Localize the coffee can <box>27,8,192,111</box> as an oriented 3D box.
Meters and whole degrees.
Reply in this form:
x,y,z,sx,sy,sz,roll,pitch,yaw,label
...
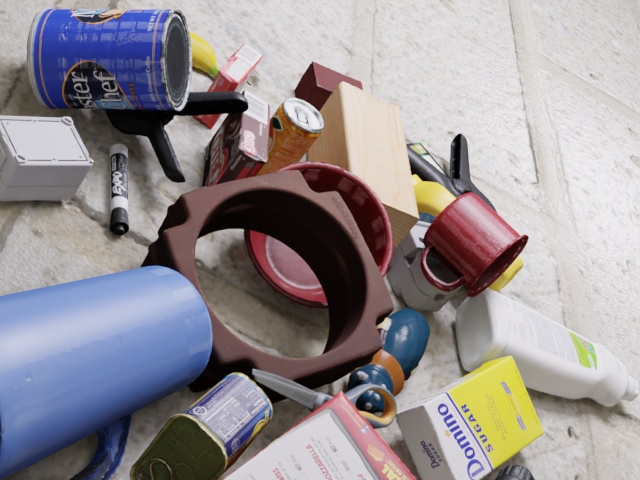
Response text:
x,y,z,sx,sy,sz,roll,pitch,yaw,label
-0.210,-0.183,1.080,0.140,0.103,0.102,2,37,9,coffee can

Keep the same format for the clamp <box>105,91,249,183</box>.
x,y,z,sx,sy,sz,roll,pitch,yaw,label
-0.161,-0.141,1.131,0.120,0.039,0.172,-41,62,-20,clamp

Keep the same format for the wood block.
x,y,z,sx,sy,sz,roll,pitch,yaw,label
0.046,-0.080,1.260,0.090,0.091,0.206,21,39,-22,wood block

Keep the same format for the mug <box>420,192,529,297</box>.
x,y,z,sx,sy,sz,roll,pitch,yaw,label
0.159,0.009,1.170,0.117,0.093,0.081,-38,71,-18,mug

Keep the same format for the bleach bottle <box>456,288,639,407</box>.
x,y,z,sx,sy,sz,roll,pitch,yaw,label
0.276,0.143,1.244,0.250,0.068,0.102,24,38,-24,bleach bottle

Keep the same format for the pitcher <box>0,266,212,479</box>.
x,y,z,sx,sy,sz,roll,pitch,yaw,label
-0.195,0.104,0.819,0.145,0.149,0.242,37,29,24,pitcher

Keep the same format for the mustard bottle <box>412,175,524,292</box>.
x,y,z,sx,sy,sz,roll,pitch,yaw,label
0.154,-0.013,1.282,0.058,0.096,0.192,-42,79,-18,mustard bottle

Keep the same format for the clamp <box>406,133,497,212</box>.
x,y,z,sx,sy,sz,roll,pitch,yaw,label
0.164,-0.065,1.369,0.164,0.036,0.210,4,50,-37,clamp

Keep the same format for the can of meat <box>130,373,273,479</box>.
x,y,z,sx,sy,sz,roll,pitch,yaw,label
-0.092,0.163,0.854,0.057,0.102,0.083,43,33,7,can of meat

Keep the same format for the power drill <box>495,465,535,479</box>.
x,y,z,sx,sy,sz,roll,pitch,yaw,label
0.214,0.317,0.997,0.188,0.057,0.184,39,38,6,power drill

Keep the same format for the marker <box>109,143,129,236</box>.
x,y,z,sx,sy,sz,roll,pitch,yaw,label
-0.201,-0.050,1.066,0.020,0.020,0.121,18,40,-27,marker

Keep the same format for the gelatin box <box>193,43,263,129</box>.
x,y,z,sx,sy,sz,roll,pitch,yaw,label
-0.109,-0.181,1.250,0.030,0.073,0.089,35,36,-4,gelatin box

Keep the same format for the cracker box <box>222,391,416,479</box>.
x,y,z,sx,sy,sz,roll,pitch,yaw,label
-0.015,0.242,0.805,0.213,0.072,0.164,-33,73,-31,cracker box

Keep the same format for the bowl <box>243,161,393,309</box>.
x,y,z,sx,sy,sz,roll,pitch,yaw,label
-0.007,0.001,1.119,0.162,0.055,0.162,6,69,-15,bowl

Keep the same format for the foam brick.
x,y,z,sx,sy,sz,roll,pitch,yaw,label
0.013,-0.185,1.383,0.078,0.051,0.053,20,40,-25,foam brick

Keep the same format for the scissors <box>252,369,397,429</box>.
x,y,z,sx,sy,sz,roll,pitch,yaw,label
0.001,0.164,0.938,0.016,0.096,0.201,10,0,41,scissors

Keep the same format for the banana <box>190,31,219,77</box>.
x,y,z,sx,sy,sz,roll,pitch,yaw,label
-0.194,-0.227,1.255,0.197,0.037,0.070,1,48,-41,banana

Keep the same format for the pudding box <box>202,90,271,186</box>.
x,y,z,sx,sy,sz,roll,pitch,yaw,label
-0.091,-0.094,1.152,0.039,0.090,0.113,27,36,-19,pudding box

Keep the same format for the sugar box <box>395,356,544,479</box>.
x,y,z,sx,sy,sz,roll,pitch,yaw,label
0.155,0.187,1.078,0.175,0.048,0.093,-18,83,-52,sugar box
